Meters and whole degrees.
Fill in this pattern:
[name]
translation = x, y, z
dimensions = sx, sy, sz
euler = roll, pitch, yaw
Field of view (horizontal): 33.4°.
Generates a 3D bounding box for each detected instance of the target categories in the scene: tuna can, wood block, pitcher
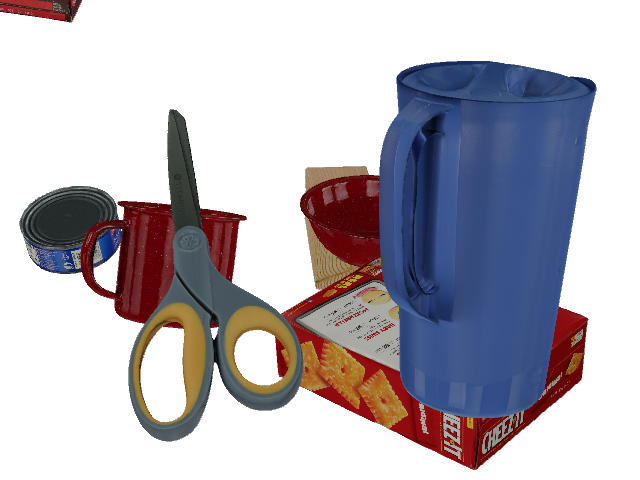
[tuna can]
translation = -0.222, -0.009, 0.953
dimensions = 0.086, 0.034, 0.086
euler = -2, 41, 2
[wood block]
translation = 0.030, -0.021, 1.451
dimensions = 0.090, 0.090, 0.206
euler = -1, 26, -5
[pitcher]
translation = 0.108, 0.001, 0.752
dimensions = 0.149, 0.243, 0.145
euler = 0, 20, -3

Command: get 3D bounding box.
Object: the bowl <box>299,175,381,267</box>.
[bowl]
translation = 0.058, -0.014, 1.133
dimensions = 0.162, 0.055, 0.162
euler = 2, 26, -1

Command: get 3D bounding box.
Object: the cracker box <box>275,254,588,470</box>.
[cracker box]
translation = 0.092, 0.093, 0.912
dimensions = 0.214, 0.072, 0.163
euler = 21, 36, 38

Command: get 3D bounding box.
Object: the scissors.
[scissors]
translation = -0.050, 0.011, 0.564
dimensions = 0.096, 0.201, 0.016
euler = 4, -32, 4

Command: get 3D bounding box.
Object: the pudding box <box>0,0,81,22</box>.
[pudding box]
translation = -0.238, -0.226, 0.882
dimensions = 0.090, 0.039, 0.113
euler = 8, 37, -5

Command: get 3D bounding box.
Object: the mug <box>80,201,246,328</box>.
[mug]
translation = -0.114, 0.016, 0.761
dimensions = 0.117, 0.081, 0.093
euler = 5, 4, -32
